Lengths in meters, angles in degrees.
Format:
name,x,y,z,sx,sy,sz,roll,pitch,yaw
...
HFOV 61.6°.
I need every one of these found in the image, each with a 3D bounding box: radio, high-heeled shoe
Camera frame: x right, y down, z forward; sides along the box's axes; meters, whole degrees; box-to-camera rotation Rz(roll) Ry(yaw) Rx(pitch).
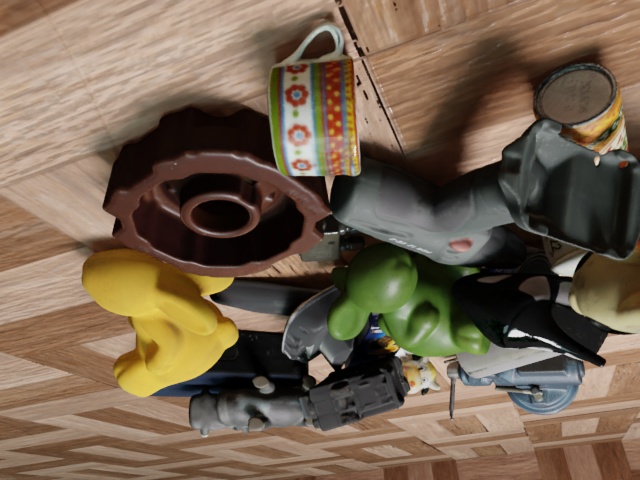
name,x,y,z,sx,sy,sz,roll,pitch,yaw
radio,-0.136,0.189,0.815,0.229,0.073,0.131,7,148,-21
high-heeled shoe,0.231,0.061,0.562,0.248,0.145,0.086,-16,131,-60

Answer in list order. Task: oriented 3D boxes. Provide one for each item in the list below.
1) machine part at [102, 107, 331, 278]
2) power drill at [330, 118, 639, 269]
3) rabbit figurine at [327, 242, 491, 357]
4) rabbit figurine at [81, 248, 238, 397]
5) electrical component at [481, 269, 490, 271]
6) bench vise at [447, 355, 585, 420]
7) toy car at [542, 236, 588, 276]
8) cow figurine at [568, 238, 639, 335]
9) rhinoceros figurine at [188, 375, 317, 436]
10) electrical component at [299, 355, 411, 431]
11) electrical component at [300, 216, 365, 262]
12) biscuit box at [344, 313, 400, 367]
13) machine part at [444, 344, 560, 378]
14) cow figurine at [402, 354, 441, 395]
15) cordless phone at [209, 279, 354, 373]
name,x,y,z,sx,sy,sz,roll,pitch,yaw
machine part,-0.081,-0.033,0.443,0.179,0.056,0.179,-3,149,-2
power drill,0.139,-0.022,0.428,0.232,0.086,0.207,17,175,-22
rabbit figurine,0.080,0.049,0.565,0.159,0.121,0.170,-11,149,34
rabbit figurine,-0.173,0.076,0.570,0.162,0.122,0.173,-10,131,24
electrical component,0.194,0.078,0.686,0.075,0.048,0.119,-2,149,-3
bench vise,0.346,0.248,0.935,0.224,0.129,0.240,-20,140,23
toy car,0.286,-0.031,0.474,0.056,0.073,0.201,13,146,-30
cow figurine,0.289,0.041,0.428,0.195,0.085,0.127,2,164,-18
rhinoceros figurine,-0.090,0.236,0.766,0.190,0.073,0.112,1,160,-16
electrical component,0.044,0.199,0.702,0.134,0.058,0.115,-20,170,13
electrical component,-0.001,-0.002,0.542,0.094,0.021,0.063,-4,150,1
biscuit box,0.076,0.130,0.746,0.063,0.059,0.202,-1,151,-8
machine part,0.287,0.146,0.787,0.079,0.079,0.243,19,143,-35
cow figurine,0.149,0.214,0.863,0.098,0.068,0.167,-9,173,-12
cordless phone,-0.048,0.099,0.678,0.184,0.089,0.146,10,151,-2
